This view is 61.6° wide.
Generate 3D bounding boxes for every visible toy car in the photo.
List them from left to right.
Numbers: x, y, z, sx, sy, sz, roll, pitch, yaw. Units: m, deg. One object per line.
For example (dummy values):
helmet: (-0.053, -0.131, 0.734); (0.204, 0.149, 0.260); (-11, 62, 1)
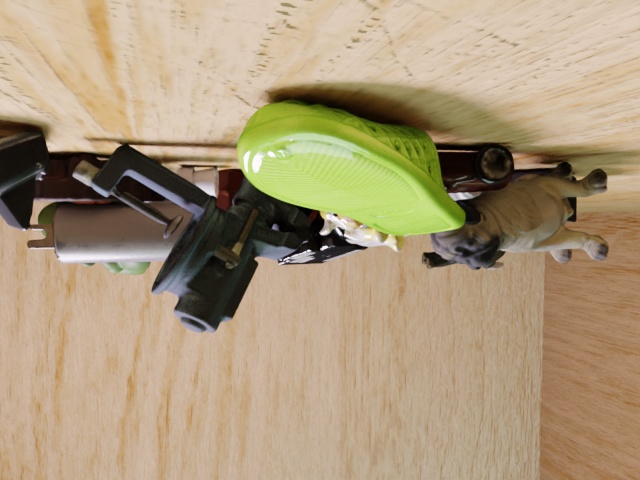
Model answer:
toy car: (0.095, -0.069, 0.547); (0.202, 0.053, 0.089); (-1, -175, -4)

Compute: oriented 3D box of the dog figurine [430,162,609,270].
dog figurine: (0.209, -0.026, 0.633); (0.191, 0.121, 0.172); (-5, 176, -4)

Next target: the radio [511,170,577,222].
radio: (0.265, -0.063, 0.823); (0.230, 0.073, 0.131); (4, -178, 36)

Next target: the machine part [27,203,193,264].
machine part: (-0.243, -0.010, 0.688); (0.243, 0.079, 0.079); (-2, -178, -10)

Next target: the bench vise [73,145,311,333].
bench vise: (-0.134, -0.031, 0.575); (0.240, 0.223, 0.129); (32, 166, -17)

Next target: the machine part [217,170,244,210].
machine part: (-0.088, -0.065, 0.893); (0.201, 0.087, 0.201); (-2, -177, -33)

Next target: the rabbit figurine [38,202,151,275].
rabbit figurine: (-0.336, -0.005, 0.806); (0.170, 0.121, 0.159); (13, -175, -19)

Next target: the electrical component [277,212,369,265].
electrical component: (-0.002, -0.002, 0.795); (0.115, 0.058, 0.134); (-21, 165, 35)

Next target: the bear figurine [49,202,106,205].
bear figurine: (-0.393, -0.073, 1.015); (0.120, 0.132, 0.196); (-45, 180, 44)

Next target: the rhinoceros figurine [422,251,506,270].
rhinoceros figurine: (0.212, 0.008, 0.799); (0.112, 0.073, 0.190); (2, -178, -3)

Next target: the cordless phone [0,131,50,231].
cordless phone: (-0.339, -0.069, 0.463); (0.184, 0.088, 0.147); (13, 177, -29)

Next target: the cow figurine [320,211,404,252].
cow figurine: (0.042, -0.031, 0.668); (0.098, 0.068, 0.167); (3, 171, 29)

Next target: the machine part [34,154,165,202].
machine part: (-0.295, -0.077, 0.708); (0.179, 0.056, 0.179); (0, -177, 0)
